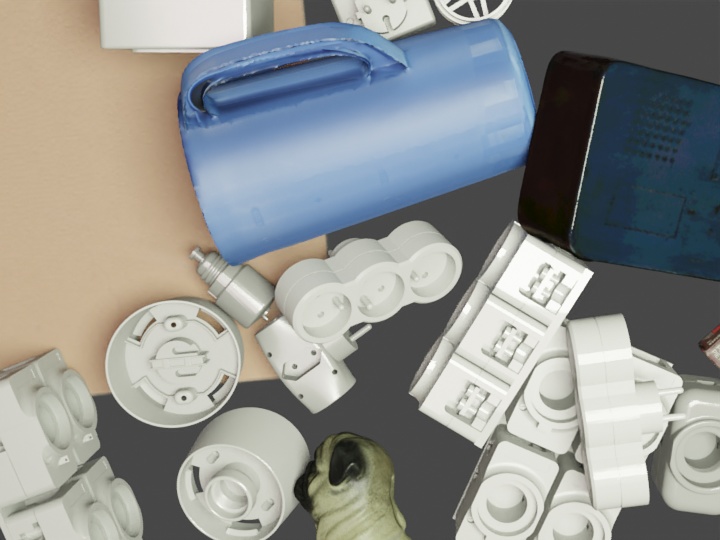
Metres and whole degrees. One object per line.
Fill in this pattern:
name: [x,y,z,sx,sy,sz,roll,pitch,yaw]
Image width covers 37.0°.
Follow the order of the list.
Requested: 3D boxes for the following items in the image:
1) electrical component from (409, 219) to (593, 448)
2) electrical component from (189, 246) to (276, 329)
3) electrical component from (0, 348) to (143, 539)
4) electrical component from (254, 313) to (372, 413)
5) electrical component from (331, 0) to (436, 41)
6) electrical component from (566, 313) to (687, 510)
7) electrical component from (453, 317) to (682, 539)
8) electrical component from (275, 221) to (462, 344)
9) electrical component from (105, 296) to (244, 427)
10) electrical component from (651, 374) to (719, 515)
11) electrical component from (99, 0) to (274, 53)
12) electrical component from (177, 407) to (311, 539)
electrical component: [0.102,0.043,0.801,0.062,0.089,0.150,31,100,0]
electrical component: [-0.100,0.011,0.838,0.078,0.040,0.040,40,100,-2]
electrical component: [-0.236,0.164,0.840,0.060,0.105,0.186,-21,96,7]
electrical component: [-0.029,0.058,0.838,0.079,0.043,0.077,-36,94,8]
electrical component: [0.016,-0.190,0.780,0.066,0.076,0.047,-21,96,8]
electrical component: [0.192,0.098,0.758,0.074,0.052,0.138,-8,98,6]
electrical component: [0.157,0.141,0.826,0.105,0.060,0.186,23,100,1]
electrical component: [0.000,0.000,0.815,0.138,0.073,0.052,-20,127,-16]
electrical component: [-0.141,0.069,0.838,0.099,0.064,0.099,1,99,5]
electrical component: [0.258,0.133,0.817,0.054,0.059,0.095,7,99,4]
electrical component: [-0.122,-0.186,0.777,0.109,0.108,0.056,1,101,5]
electrical component: [-0.094,0.167,0.862,0.099,0.064,0.099,5,110,13]
